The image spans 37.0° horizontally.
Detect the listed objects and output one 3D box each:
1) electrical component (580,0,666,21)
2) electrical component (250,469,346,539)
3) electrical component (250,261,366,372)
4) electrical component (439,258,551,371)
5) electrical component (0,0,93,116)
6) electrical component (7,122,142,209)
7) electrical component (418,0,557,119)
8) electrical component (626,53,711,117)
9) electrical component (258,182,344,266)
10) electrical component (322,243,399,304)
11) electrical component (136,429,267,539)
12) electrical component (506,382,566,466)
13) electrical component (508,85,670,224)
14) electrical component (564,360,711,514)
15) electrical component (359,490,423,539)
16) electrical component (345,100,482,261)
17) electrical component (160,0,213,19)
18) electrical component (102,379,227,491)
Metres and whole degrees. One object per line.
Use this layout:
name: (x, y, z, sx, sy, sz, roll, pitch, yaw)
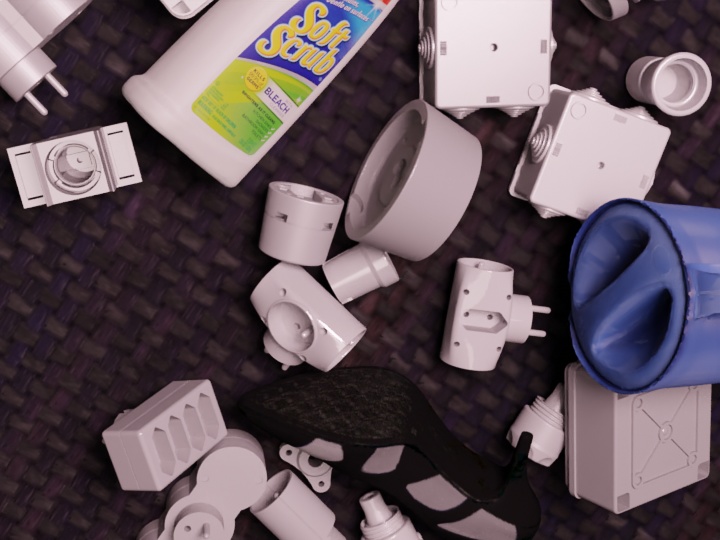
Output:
electrical component: (0.184, -0.215, 0.762, 0.057, 0.058, 0.078, -40, 105, -1)
electrical component: (-0.042, 0.197, 0.832, 0.043, 0.043, 0.081, -42, 105, 3)
electrical component: (-0.046, 0.044, 0.790, 0.077, 0.044, 0.079, 43, 128, 8)
electrical component: (0.105, 0.035, 0.816, 0.079, 0.043, 0.077, 7, 102, -10)
electrical component: (-0.230, -0.138, 0.721, 0.138, 0.052, 0.073, -41, 105, 2)
electrical component: (-0.193, -0.074, 0.736, 0.081, 0.064, 0.042, -13, 106, -5)
electrical component: (0.089, -0.159, 0.765, 0.100, 0.048, 0.099, -3, 103, -8)
electrical component: (0.220, -0.137, 0.781, 0.044, 0.065, 0.044, -2, 103, -8)
electrical component: (-0.044, -0.033, 0.773, 0.055, 0.055, 0.047, 12, 104, -11)
electrical component: (0.000, 0.000, 0.795, 0.046, 0.040, 0.040, -27, 105, 4)
electrical component: (-0.120, 0.190, 0.803, 0.052, 0.073, 0.138, 34, 96, -14)
electrical component: (0.147, 0.118, 0.842, 0.043, 0.043, 0.062, 31, 95, -14)
electrical component: (0.170, -0.080, 0.795, 0.100, 0.048, 0.099, 18, 100, -13)
electrical component: (0.214, 0.116, 0.825, 0.109, 0.056, 0.108, -12, 106, -32)
electrical component: (0.020, 0.204, 0.843, 0.048, 0.048, 0.062, -25, 99, -2)
electrical component: (0.043, -0.058, 0.755, 0.060, 0.108, 0.108, 25, 98, -19)
electrical component: (-0.101, -0.229, 0.717, 0.113, 0.057, 0.078, -38, 105, 2)
electrical component: (-0.155, 0.120, 0.787, 0.076, 0.083, 0.047, -6, 108, 33)
